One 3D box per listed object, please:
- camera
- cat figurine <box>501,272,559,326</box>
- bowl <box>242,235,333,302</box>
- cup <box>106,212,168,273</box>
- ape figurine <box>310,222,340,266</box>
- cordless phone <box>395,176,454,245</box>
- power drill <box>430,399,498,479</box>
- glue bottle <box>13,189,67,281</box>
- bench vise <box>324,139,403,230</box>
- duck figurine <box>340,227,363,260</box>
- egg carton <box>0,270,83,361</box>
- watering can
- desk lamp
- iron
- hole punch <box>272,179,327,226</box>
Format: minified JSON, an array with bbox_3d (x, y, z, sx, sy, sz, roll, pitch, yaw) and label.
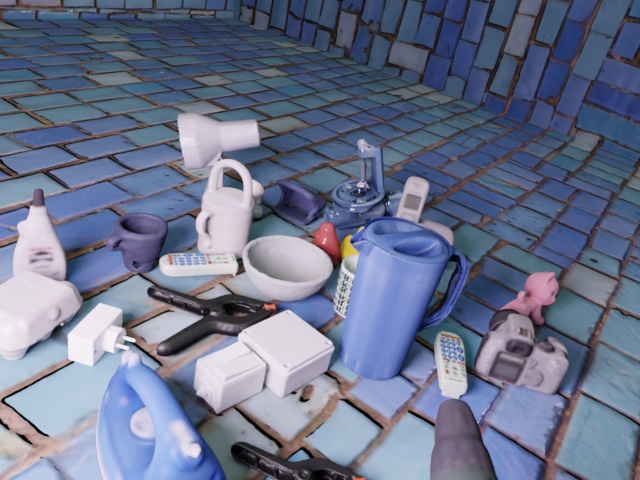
[{"bbox_3d":[0.349,0.176,0.994,0.143,0.101,0.137,16,29,6],"label":"camera"},{"bbox_3d":[0.419,0.109,1.125,0.128,0.118,0.067,-12,37,-38],"label":"cat figurine"},{"bbox_3d":[-0.063,0.063,1.051,0.167,0.075,0.167,10,29,-5],"label":"bowl"},{"bbox_3d":[-0.325,0.015,1.005,0.091,0.095,0.118,25,31,21],"label":"cup"},{"bbox_3d":[0.011,0.004,1.168,0.078,0.092,0.076,-4,33,-28],"label":"ape figurine"},{"bbox_3d":[0.225,-0.037,1.234,0.147,0.185,0.094,13,29,1],"label":"cordless phone"},{"bbox_3d":[0.122,0.304,0.560,0.075,0.208,0.229,10,29,-6],"label":"power drill"},{"bbox_3d":[-0.444,-0.003,0.907,0.078,0.173,0.037,-10,36,-35],"label":"glue bottle"},{"bbox_3d":[0.121,-0.127,1.314,0.208,0.220,0.121,-10,36,-36],"label":"bench vise"},{"bbox_3d":[0.087,0.013,1.191,0.078,0.086,0.104,-8,35,-33],"label":"duck figurine"},{"bbox_3d":[-0.426,0.105,0.829,0.107,0.069,0.150,19,29,10],"label":"egg carton"},{"bbox_3d":[-0.175,-0.068,1.112,0.101,0.194,0.173,14,29,2],"label":"watering can"},{"bbox_3d":[-0.215,-0.170,1.256,0.203,0.213,0.117,6,30,-13],"label":"desk lamp"},{"bbox_3d":[-0.198,0.209,0.665,0.119,0.141,0.257,-12,37,-37],"label":"iron"},{"bbox_3d":[-0.045,-0.098,1.327,0.108,0.091,0.101,26,31,23],"label":"hole punch"}]
